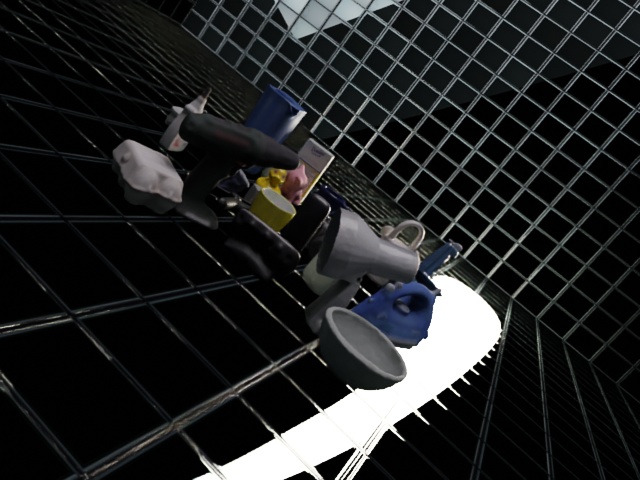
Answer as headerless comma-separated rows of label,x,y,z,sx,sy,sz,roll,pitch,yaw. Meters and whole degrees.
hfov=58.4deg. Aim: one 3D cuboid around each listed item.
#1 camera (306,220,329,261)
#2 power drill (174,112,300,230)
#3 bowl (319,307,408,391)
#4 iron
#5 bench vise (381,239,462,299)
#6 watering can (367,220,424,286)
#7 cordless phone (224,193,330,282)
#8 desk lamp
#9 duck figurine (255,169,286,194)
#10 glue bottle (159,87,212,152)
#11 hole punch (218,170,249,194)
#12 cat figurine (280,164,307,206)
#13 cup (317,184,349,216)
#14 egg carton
camera,0.012,0.005,1.347,0.143,0.100,0.137,40,14,10
power drill,-0.178,-0.127,1.074,0.230,0.208,0.075,29,16,-32
bowl,0.057,0.189,0.930,0.168,0.074,0.167,35,14,-10
iron,0.163,0.139,1.211,0.259,0.141,0.118,20,23,-51
bench vise,0.276,0.091,1.478,0.121,0.219,0.208,43,15,19
watering can,0.203,0.022,1.571,0.101,0.194,0.172,21,22,-50
cordless phone,-0.076,-0.029,1.064,0.147,0.185,0.094,38,14,2
desk lamp,0.061,0.075,1.015,0.204,0.213,0.118,34,14,-14
duck figurine,-0.126,-0.164,1.571,0.078,0.086,0.104,34,14,-14
glue bottle,-0.304,-0.285,1.334,0.037,0.173,0.078,39,14,7
hole punch,-0.214,-0.166,1.352,0.101,0.091,0.108,25,19,-41
cat figurine,-0.069,-0.161,1.636,0.067,0.117,0.128,40,14,9
cup,0.025,-0.096,1.707,0.117,0.095,0.092,44,15,23
egg carton,-0.305,-0.113,1.003,0.108,0.069,0.150,23,20,-45
